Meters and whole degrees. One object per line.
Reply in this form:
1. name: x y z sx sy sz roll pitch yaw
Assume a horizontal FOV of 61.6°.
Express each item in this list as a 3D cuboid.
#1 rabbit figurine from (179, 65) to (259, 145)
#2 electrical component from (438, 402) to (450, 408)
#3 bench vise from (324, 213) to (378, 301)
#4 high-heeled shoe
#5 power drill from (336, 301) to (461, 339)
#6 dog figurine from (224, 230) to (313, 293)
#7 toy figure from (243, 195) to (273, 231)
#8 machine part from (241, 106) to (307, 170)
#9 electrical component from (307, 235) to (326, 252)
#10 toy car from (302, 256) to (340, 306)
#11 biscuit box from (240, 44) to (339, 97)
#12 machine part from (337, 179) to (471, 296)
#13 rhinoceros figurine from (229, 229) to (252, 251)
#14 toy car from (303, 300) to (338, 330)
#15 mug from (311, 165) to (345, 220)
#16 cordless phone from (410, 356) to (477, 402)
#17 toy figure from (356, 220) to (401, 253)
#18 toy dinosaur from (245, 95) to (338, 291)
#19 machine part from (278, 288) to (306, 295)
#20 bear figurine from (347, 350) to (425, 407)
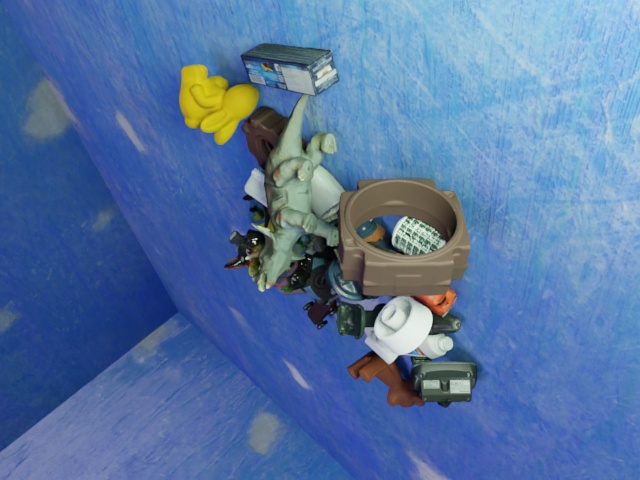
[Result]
1. rabbit figurine: -0.218 -0.298 1.167 0.173 0.162 0.121 6 165 21
2. electrical component: 0.306 0.358 1.288 0.119 0.075 0.047 1 126 56
3. bench vise: 0.054 0.056 1.238 0.224 0.129 0.240 48 151 10
4. high-heeled shoe: -0.045 -0.057 1.338 0.249 0.086 0.145 24 117 14
5. power drill: 0.154 0.169 1.155 0.232 0.207 0.086 -2 90 61
6. dog figurine: -0.118 0.058 1.242 0.109 0.219 0.191 17 115 30
7. toy figure: -0.130 -0.055 1.436 0.180 0.082 0.089 58 157 -12
8. machine part: -0.099 -0.206 1.197 0.179 0.056 0.179 38 154 22
9. electrical component: -0.003 -0.004 1.276 0.021 0.094 0.063 8 135 27
10. toy car: -0.003 0.090 1.418 0.161 0.109 0.103 53 -177 -35
11. biscuit box: -0.058 -0.311 0.971 0.203 0.063 0.059 27 147 43
12. machine part: 0.130 -0.011 0.870 0.201 0.201 0.087 -90 -1 -45
13. rhinoceros figurine: -0.186 0.018 1.598 0.191 0.112 0.073 24 148 31
14. toy car: 0.007 0.200 1.597 0.089 0.053 0.202 50 152 12
15. mug: -0.004 -0.101 1.150 0.109 0.081 0.107 -40 79 46
16. cordless phone: 0.281 0.304 1.251 0.184 0.147 0.088 -35 -57 -85
17. toy figure: 0.119 0.009 1.121 0.154 0.064 0.058 54 167 -10
18. toy dinosaur: -0.062 -0.103 1.077 0.192 0.131 0.404 6 96 40
19. machine part: -0.067 0.121 1.582 0.079 0.079 0.243 54 156 -9
20. bear figurine: 0.188 0.400 1.487 0.195 0.132 0.120 59 159 -6
